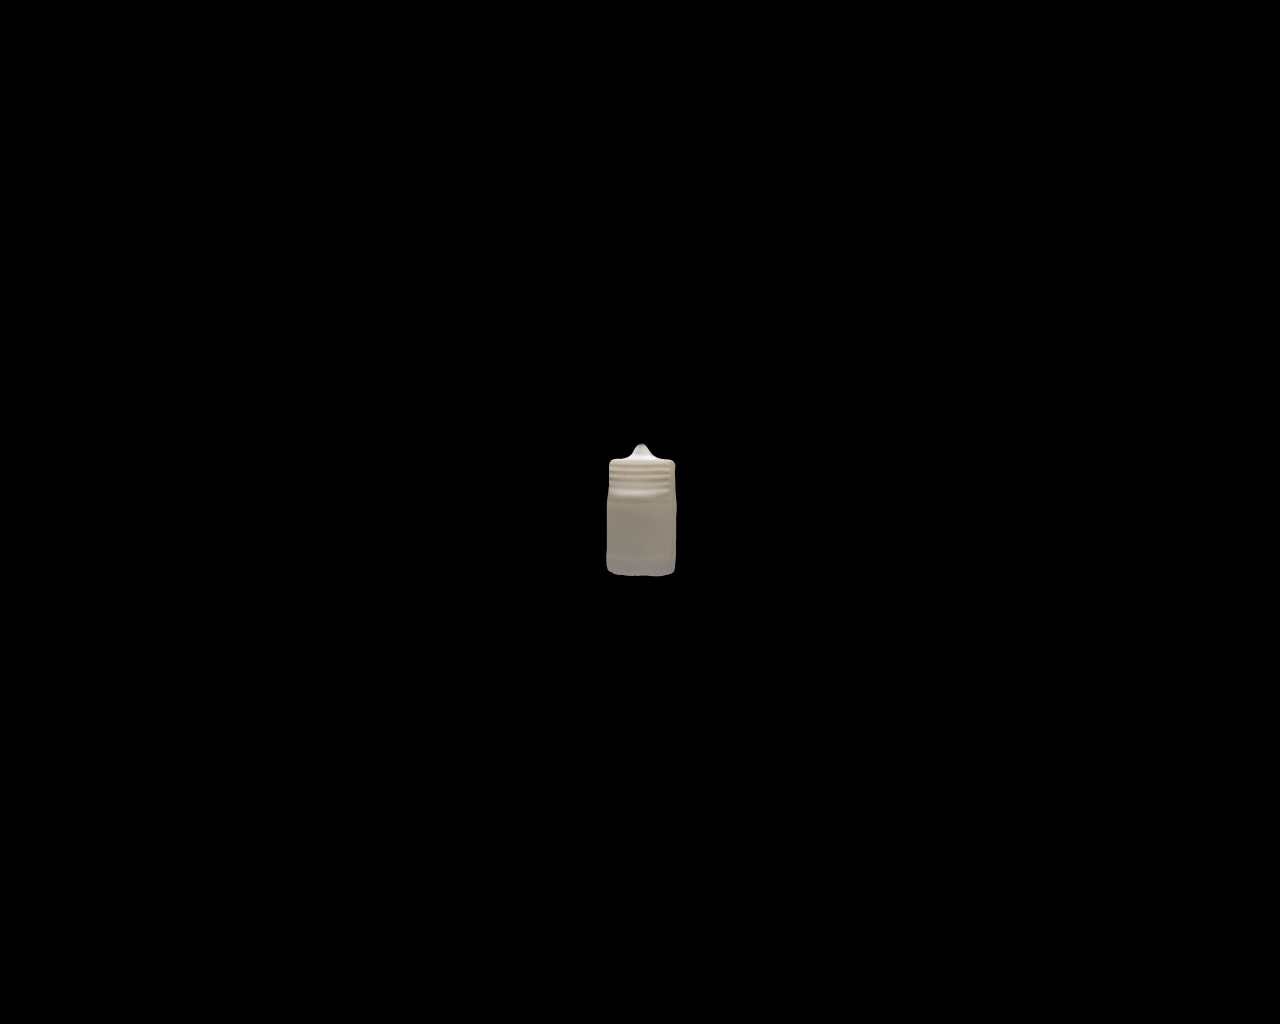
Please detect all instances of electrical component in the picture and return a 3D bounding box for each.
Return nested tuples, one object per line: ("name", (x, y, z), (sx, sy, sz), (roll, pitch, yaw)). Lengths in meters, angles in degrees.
("electrical component", (0.001, -0.003, 0.650), (0.043, 0.081, 0.043), (0, 5, 0))
